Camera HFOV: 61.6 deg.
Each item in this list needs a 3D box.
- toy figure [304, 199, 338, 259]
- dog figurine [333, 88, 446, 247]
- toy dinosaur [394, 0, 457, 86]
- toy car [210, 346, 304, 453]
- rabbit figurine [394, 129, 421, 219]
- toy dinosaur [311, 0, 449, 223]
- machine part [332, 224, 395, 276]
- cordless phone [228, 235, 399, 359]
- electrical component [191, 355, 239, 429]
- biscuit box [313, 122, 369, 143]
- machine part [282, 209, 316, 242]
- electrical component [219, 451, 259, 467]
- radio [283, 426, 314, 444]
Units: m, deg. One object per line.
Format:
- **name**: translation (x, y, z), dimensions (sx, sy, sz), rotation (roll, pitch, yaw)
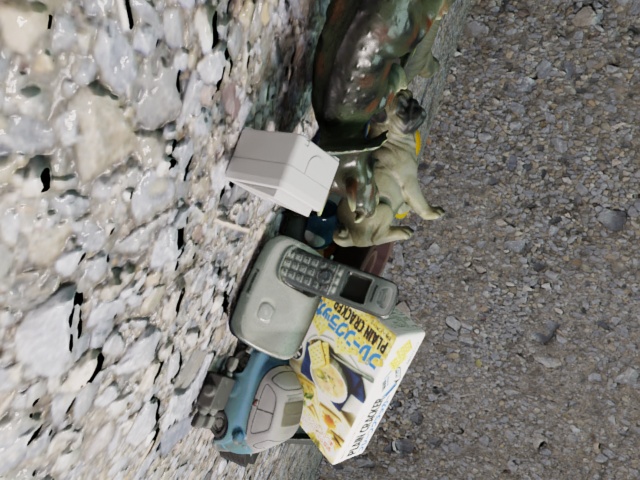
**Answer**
- **toy figure**: translation (-0.002, -0.004, 0.854), dimensions (0.058, 0.064, 0.154), rotation (-25, 152, -22)
- **dog figurine**: translation (0.073, -0.101, 0.739), dimensions (0.172, 0.121, 0.190), rotation (-32, 114, -33)
- **toy dinosaur**: translation (0.141, -0.325, 0.928), dimensions (0.198, 0.105, 0.470), rotation (-41, 154, -54)
- **toy car**: translation (-0.072, 0.222, 0.731), dimensions (0.109, 0.103, 0.161), rotation (20, 88, -55)
- **rabbit figurine**: translation (0.147, -0.137, 1.032), dimensions (0.173, 0.122, 0.162), rotation (-70, 166, 10)
- **toy dinosaur**: translation (0.050, -0.200, 0.552), dimensions (0.192, 0.131, 0.404), rotation (-65, 173, -47)
- **machine part**: translation (0.067, 0.039, 0.908), dimensions (0.179, 0.056, 0.179), rotation (-54, 159, -32)
- **cordless phone**: translation (-0.005, 0.086, 0.667), dimensions (0.088, 0.184, 0.146), rotation (69, 41, -64)
- **electrical component**: translation (-0.129, 0.187, 0.666), dimensions (0.063, 0.021, 0.094), rotation (75, 36, -69)
- **biscuit box**: translation (0.044, -0.168, 0.808), dimensions (0.062, 0.059, 0.203), rotation (92, 21, -54)
- **machine part**: translation (-0.039, 0.010, 0.772), dimensions (0.084, 0.039, 0.138), rotation (-42, 152, -51)
- **electrical component**: translation (-0.119, 0.307, 0.836), dimensions (0.119, 0.048, 0.075), rotation (93, 20, -54)
- **radio**: translation (-0.007, 0.229, 0.922), dimensions (0.131, 0.073, 0.229), rotation (28, 81, -42)
